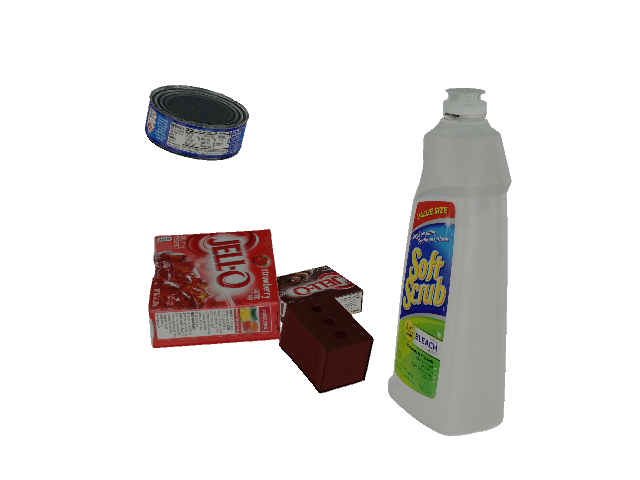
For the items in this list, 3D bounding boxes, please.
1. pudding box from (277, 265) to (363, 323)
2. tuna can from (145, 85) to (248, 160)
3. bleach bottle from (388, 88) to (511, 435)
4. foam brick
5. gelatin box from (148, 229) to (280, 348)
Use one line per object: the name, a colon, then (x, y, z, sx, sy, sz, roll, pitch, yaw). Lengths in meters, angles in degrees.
pudding box: (-0.014, 0.074, 1.407, 0.113, 0.039, 0.090, -14, 26, -29)
tuna can: (-0.106, -0.101, 0.915, 0.086, 0.034, 0.086, 12, 26, -6)
bleach bottle: (0.098, 0.012, 0.797, 0.068, 0.251, 0.103, -7, 18, -23)
foam brick: (0.005, 0.095, 0.994, 0.052, 0.051, 0.078, -12, 37, -31)
gelatin box: (-0.062, 0.026, 0.630, 0.073, 0.030, 0.089, -3, 29, -4)
